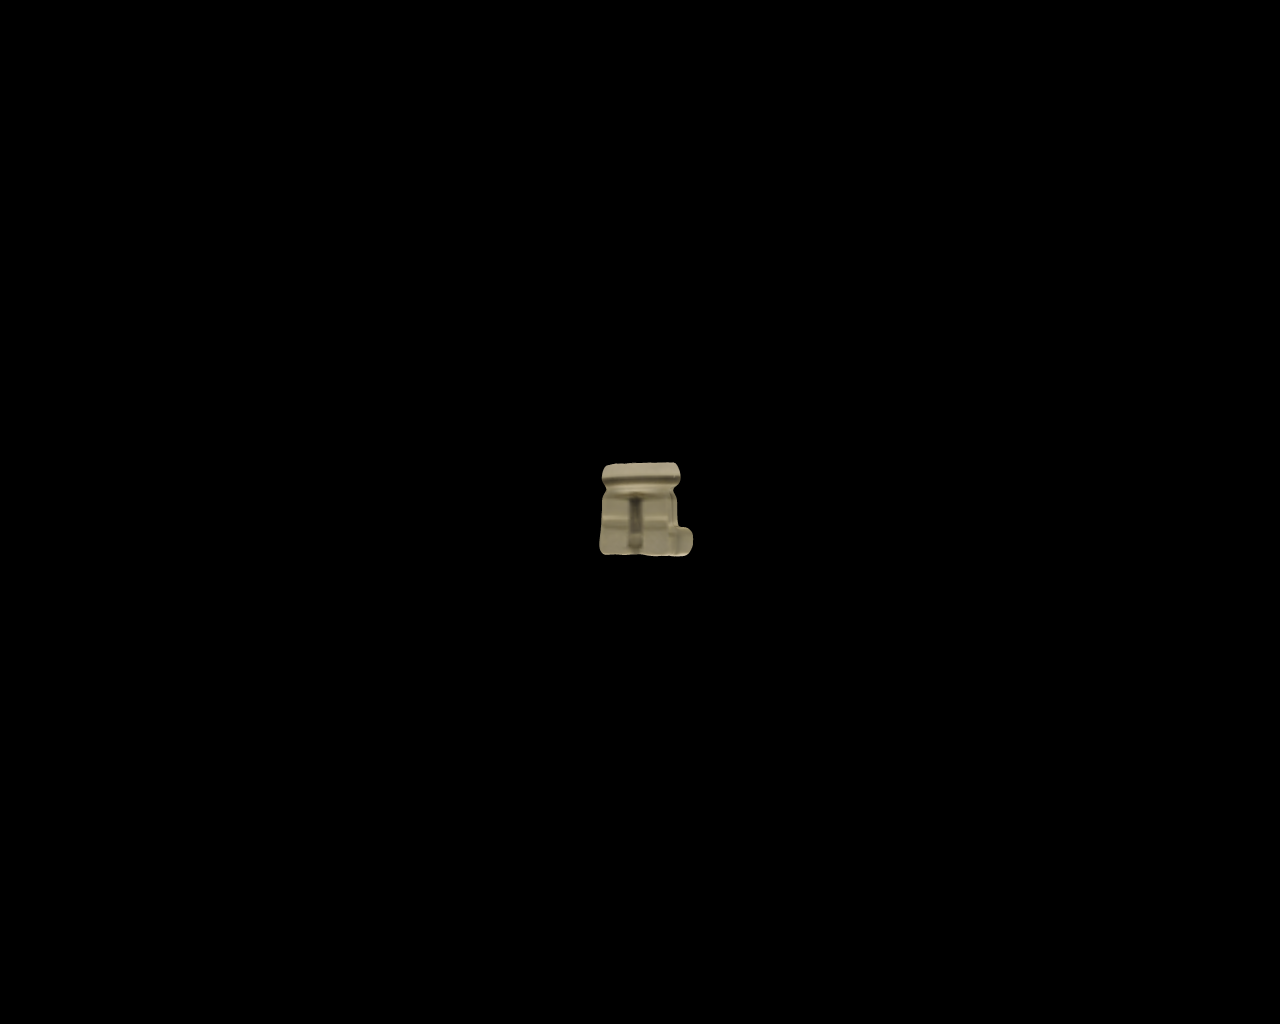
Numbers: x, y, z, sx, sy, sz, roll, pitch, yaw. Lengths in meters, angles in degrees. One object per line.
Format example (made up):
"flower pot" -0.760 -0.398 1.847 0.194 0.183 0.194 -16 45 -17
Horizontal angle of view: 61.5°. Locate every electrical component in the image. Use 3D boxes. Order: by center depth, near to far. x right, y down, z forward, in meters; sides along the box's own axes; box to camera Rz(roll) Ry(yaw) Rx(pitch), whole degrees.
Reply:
"electrical component" 0.001 -0.003 0.650 0.066 0.055 0.048 0 0 9
